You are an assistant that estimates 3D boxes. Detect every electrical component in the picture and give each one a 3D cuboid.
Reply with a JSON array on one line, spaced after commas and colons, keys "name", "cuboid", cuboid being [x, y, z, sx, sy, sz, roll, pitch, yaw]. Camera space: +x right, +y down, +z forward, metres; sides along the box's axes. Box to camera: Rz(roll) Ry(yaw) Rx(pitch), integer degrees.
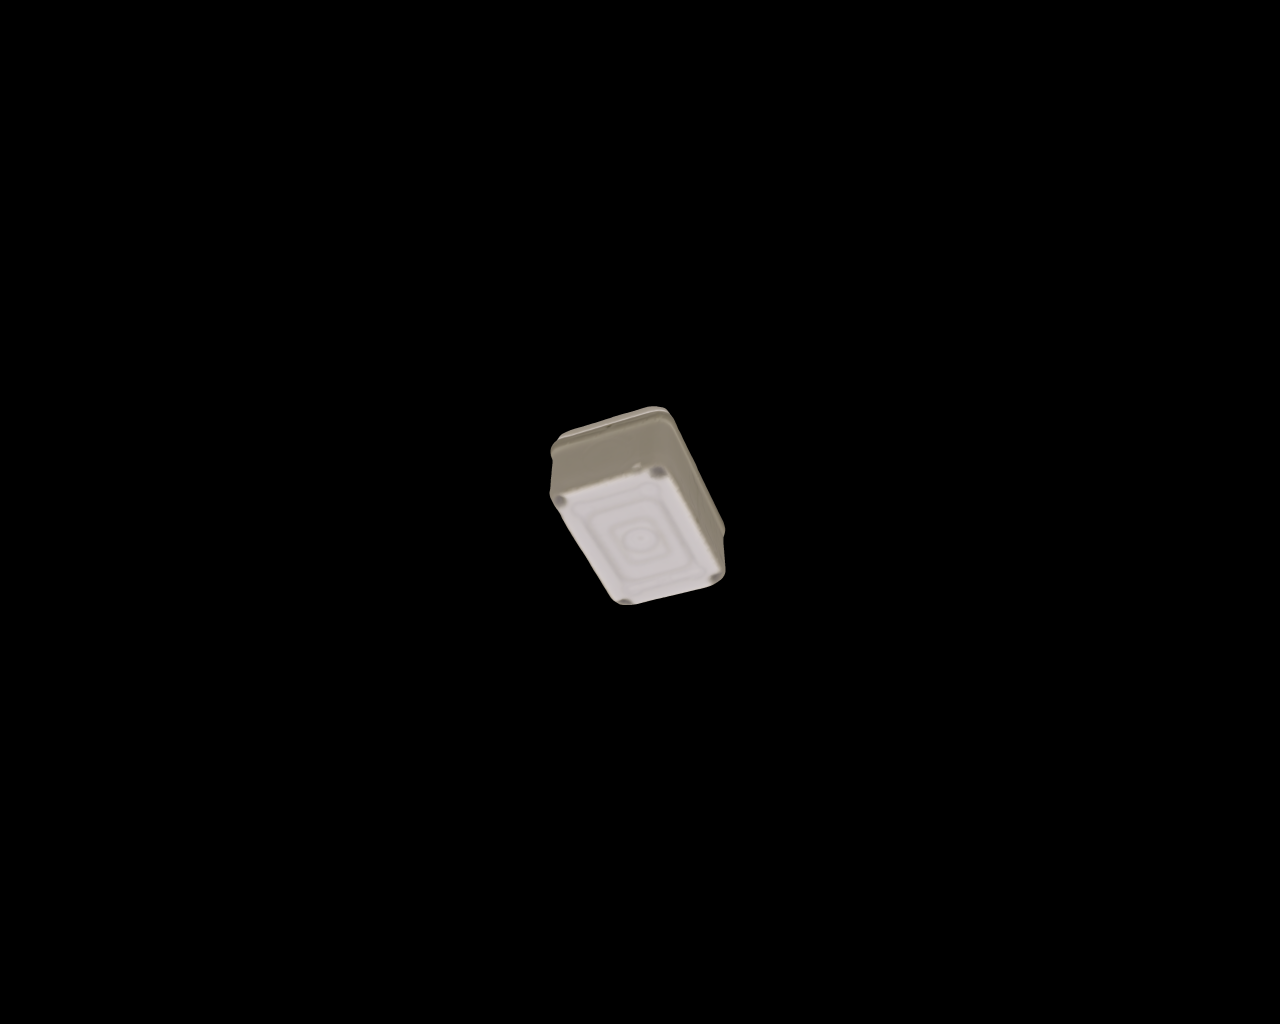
[{"name": "electrical component", "cuboid": [0.001, -0.003, 0.650, 0.078, 0.057, 0.113, -15, -46, 15]}]
